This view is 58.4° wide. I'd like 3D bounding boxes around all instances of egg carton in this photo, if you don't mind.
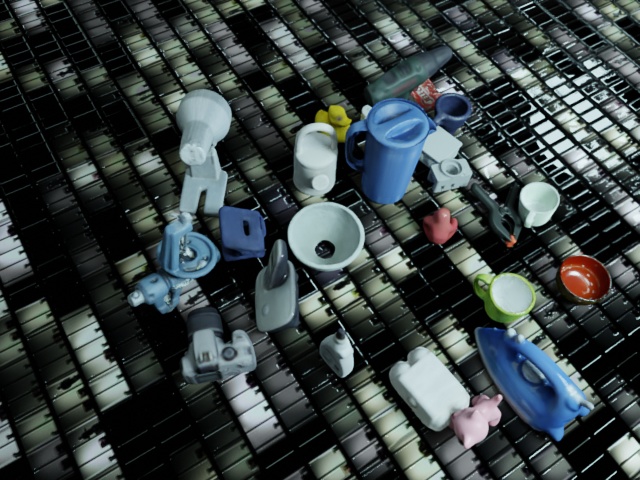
[{"bbox_3d":[0.210,0.288,1.110,0.107,0.069,0.150,-35,68,-20],"label":"egg carton"}]

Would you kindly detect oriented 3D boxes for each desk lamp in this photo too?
[{"bbox_3d":[-0.260,-0.193,1.268,0.118,0.213,0.203,3,61,-1],"label":"desk lamp"}]

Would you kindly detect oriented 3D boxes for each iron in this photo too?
[{"bbox_3d":[0.407,0.247,1.103,0.119,0.141,0.258,-33,68,-19],"label":"iron"}]

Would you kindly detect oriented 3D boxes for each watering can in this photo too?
[{"bbox_3d":[-0.006,-0.187,1.291,0.101,0.194,0.172,-24,65,-15],"label":"watering can"}]

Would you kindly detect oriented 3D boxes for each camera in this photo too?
[{"bbox_3d":[-0.205,0.196,1.119,0.143,0.101,0.136,-10,62,-9],"label":"camera"}]

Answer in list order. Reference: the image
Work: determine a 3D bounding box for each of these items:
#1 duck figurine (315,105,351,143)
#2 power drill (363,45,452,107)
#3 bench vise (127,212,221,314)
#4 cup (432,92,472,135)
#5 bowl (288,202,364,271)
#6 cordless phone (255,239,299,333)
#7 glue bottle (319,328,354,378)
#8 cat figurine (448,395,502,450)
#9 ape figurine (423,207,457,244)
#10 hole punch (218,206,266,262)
[{"bbox_3d":[0.036,-0.299,1.419,0.104,0.086,0.078,34,64,15],"label":"duck figurine"},{"bbox_3d":[0.205,-0.356,1.390,0.230,0.208,0.075,-28,66,-17],"label":"power drill"},{"bbox_3d":[-0.284,0.049,1.128,0.121,0.220,0.207,23,62,10],"label":"bench vise"},{"bbox_3d":[0.315,-0.298,1.429,0.118,0.095,0.091,-39,69,-22],"label":"cup"},{"bbox_3d":[0.012,0.004,1.254,0.167,0.075,0.167,2,61,-2],"label":"bowl"},{"bbox_3d":[-0.086,0.093,1.135,0.094,0.185,0.147,-4,61,-5],"label":"cordless phone"},{"bbox_3d":[0.035,0.204,1.087,0.037,0.173,0.078,-34,68,-20],"label":"glue bottle"},{"bbox_3d":[0.291,0.332,1.062,0.128,0.118,0.067,-34,68,-20],"label":"cat figurine"},{"bbox_3d":[0.271,-0.039,1.283,0.077,0.092,0.076,21,62,8],"label":"ape figurine"},{"bbox_3d":[-0.169,-0.019,1.247,0.101,0.091,0.108,-8,61,-7],"label":"hole punch"}]
